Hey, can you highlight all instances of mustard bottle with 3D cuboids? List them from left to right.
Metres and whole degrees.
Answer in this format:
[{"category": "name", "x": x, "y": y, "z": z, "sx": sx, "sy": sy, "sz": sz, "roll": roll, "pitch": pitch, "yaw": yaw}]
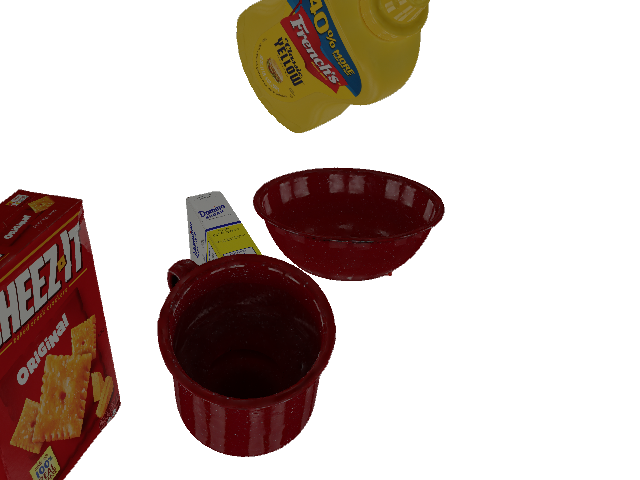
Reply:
[{"category": "mustard bottle", "x": 0.013, "y": -0.132, "z": 0.687, "sx": 0.058, "sy": 0.096, "sz": 0.192, "roll": -29, "pitch": 8, "yaw": -26}]

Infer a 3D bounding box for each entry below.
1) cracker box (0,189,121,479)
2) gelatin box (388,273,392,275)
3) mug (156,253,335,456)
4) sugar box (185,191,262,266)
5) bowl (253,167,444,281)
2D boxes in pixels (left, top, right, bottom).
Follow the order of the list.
[{"category": "cracker box", "x": -0.236, "y": 0.092, "z": 0.847, "sx": 0.072, "sy": 0.214, "sz": 0.164, "roll": 7, "pitch": 32, "yaw": 18}, {"category": "gelatin box", "x": 0.048, "y": 0.000, "z": 1.290, "sx": 0.073, "sy": 0.089, "sz": 0.030, "roll": -1, "pitch": 29, "yaw": 13}, {"category": "mug", "x": -0.049, "y": 0.060, "z": 0.593, "sx": 0.093, "sy": 0.117, "sz": 0.081, "roll": -34, "pitch": -26, "yaw": -24}, {"category": "sugar box", "x": -0.086, "y": 0.035, "z": 1.074, "sx": 0.048, "sy": 0.093, "sz": 0.176, "roll": -14, "pitch": 41, "yaw": -17}, {"category": "bowl", "x": 0.023, "y": -0.009, "z": 0.907, "sx": 0.162, "sy": 0.055, "sz": 0.162, "roll": 1, "pitch": 24, "yaw": -1}]
